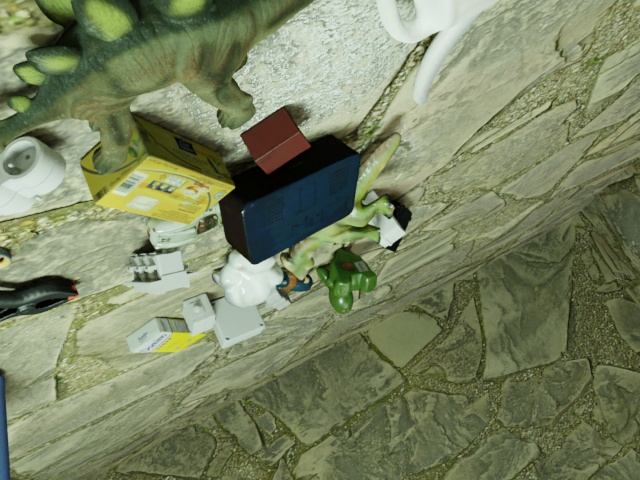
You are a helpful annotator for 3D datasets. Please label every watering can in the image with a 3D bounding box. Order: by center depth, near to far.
[{"bbox_3d":[0.170,-0.300,0.599,0.224,0.105,0.343,-33,159,5],"label":"watering can"}]

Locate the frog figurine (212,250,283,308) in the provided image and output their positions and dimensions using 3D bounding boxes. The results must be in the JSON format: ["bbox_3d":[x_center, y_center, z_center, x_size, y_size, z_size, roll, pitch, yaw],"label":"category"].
[{"bbox_3d":[-0.134,0.066,1.045,0.137,0.125,0.157,9,152,-31],"label":"frog figurine"}]

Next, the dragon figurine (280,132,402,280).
[{"bbox_3d":[0.003,-0.050,1.000,0.244,0.124,0.400,-14,146,-19],"label":"dragon figurine"}]
